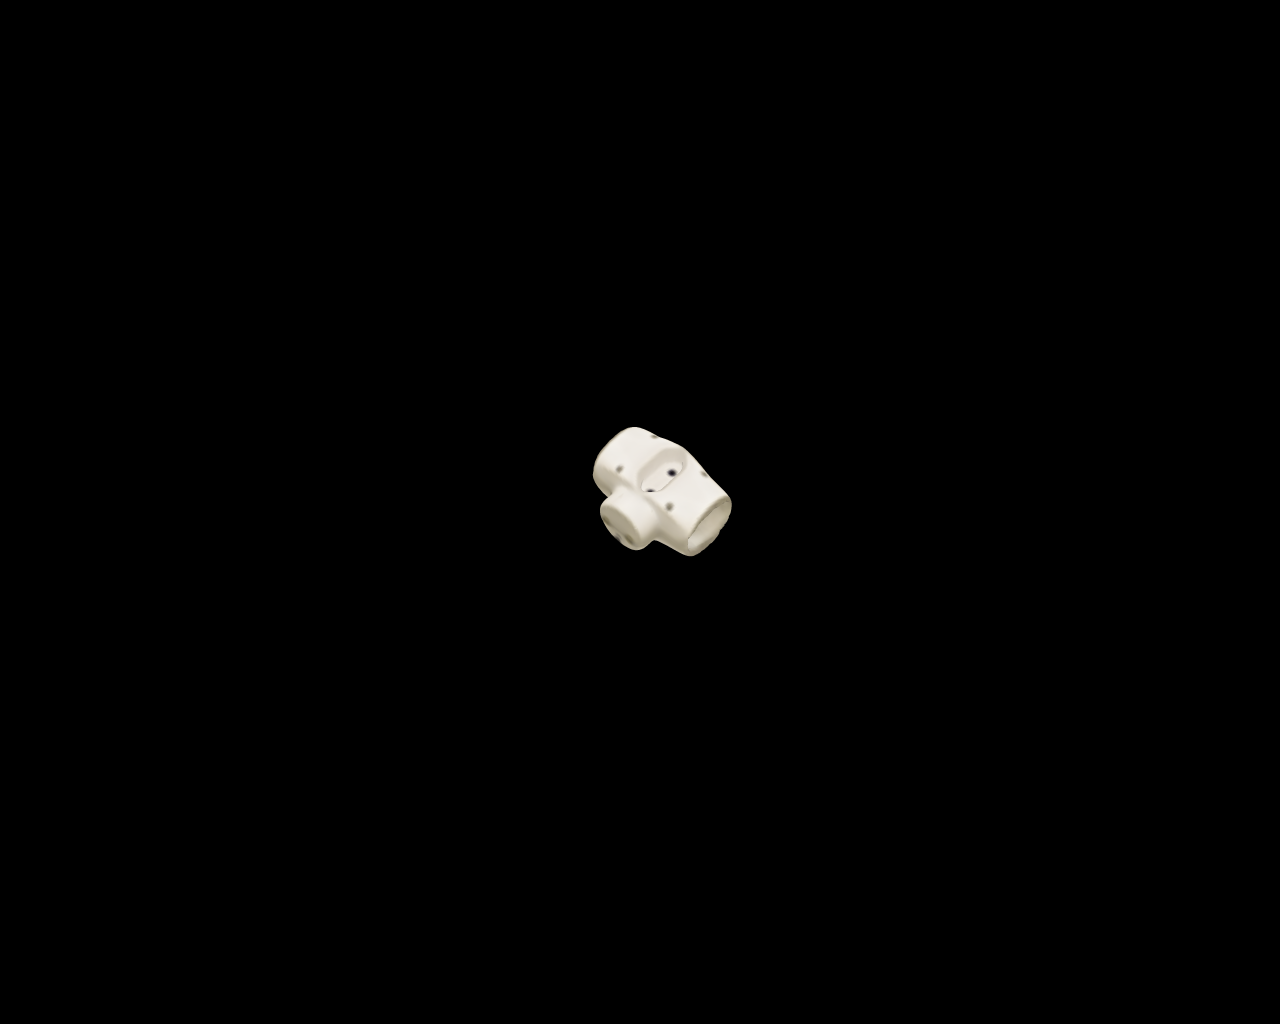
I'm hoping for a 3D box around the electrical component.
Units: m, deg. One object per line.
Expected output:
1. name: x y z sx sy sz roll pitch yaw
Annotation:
1. electrical component: 0.001 -0.003 0.650 0.077 0.079 0.043 39 -24 22
